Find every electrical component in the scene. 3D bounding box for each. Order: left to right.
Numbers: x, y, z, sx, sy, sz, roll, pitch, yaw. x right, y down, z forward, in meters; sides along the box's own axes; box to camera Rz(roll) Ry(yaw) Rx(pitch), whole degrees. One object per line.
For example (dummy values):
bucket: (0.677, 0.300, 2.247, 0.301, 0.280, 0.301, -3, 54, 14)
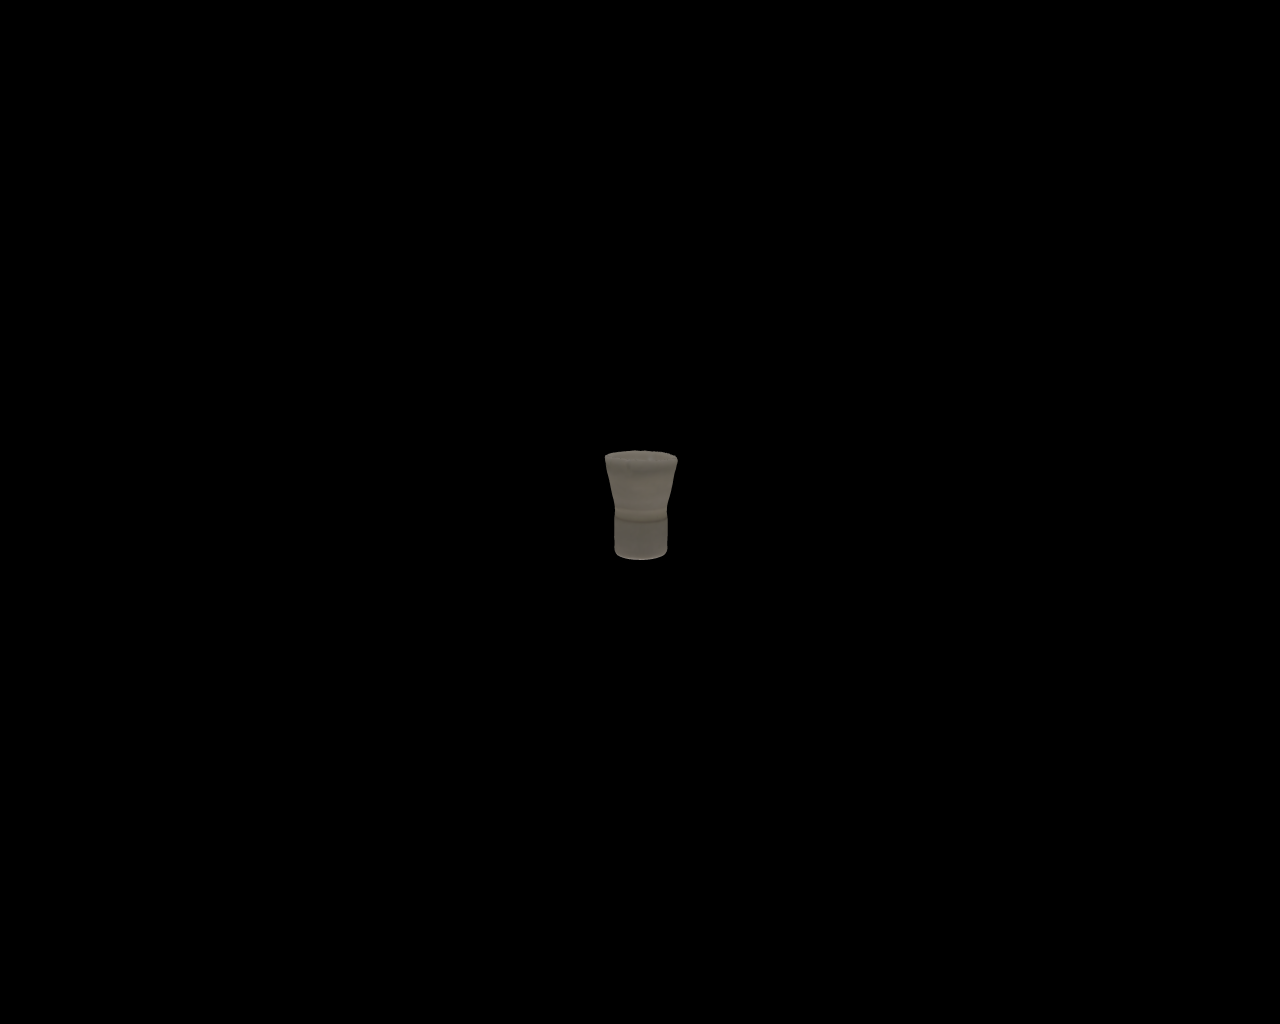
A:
electrical component: (0.001, -0.003, 0.650, 0.044, 0.065, 0.044, 0, 11, 0)
